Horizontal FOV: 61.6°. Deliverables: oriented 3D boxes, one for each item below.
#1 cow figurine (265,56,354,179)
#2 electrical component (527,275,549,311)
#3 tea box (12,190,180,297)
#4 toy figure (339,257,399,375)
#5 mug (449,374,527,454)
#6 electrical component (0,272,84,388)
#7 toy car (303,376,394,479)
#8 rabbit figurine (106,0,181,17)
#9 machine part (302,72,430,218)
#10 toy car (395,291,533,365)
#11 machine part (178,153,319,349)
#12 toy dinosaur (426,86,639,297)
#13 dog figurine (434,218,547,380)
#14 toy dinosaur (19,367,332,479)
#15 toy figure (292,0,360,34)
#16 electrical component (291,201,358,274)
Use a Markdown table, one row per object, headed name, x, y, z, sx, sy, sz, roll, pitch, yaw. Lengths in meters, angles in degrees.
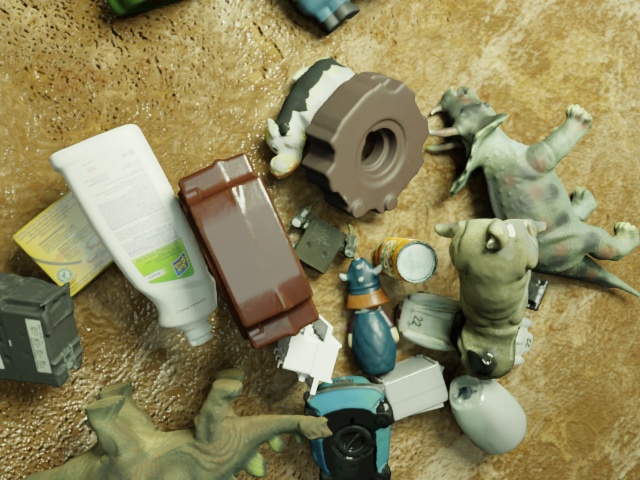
| name | x | y | z | sx | sy | sz | roll | pitch | yaw |
| --- | --- | --- | --- | --- | --- | --- | --- | --- | --- |
| cow figurine | -0.020 | -0.160 | 0.693 | 0.098 | 0.068 | 0.167 | 45 | 79 | -2 |
| electrical component | 0.242 | 0.050 | 0.737 | 0.119 | 0.075 | 0.047 | 26 | 85 | -14 |
| tea box | -0.261 | -0.024 | 0.648 | 0.169 | 0.068 | 0.098 | -40 | 98 | -7 |
| toy figure | 0.064 | 0.099 | 0.715 | 0.064 | 0.058 | 0.154 | -8 | 87 | -16 |
| mug | 0.218 | 0.213 | 0.716 | 0.107 | 0.081 | 0.109 | 47 | 43 | -36 |
| electrical component | -0.346 | 0.099 | 0.609 | 0.134 | 0.058 | 0.114 | 8 | 114 | 9 |
| toy car | 0.039 | 0.232 | 0.683 | 0.109 | 0.103 | 0.161 | -8 | 110 | 4 |
| rabbit figurine | -0.224 | -0.366 | 0.635 | 0.159 | 0.121 | 0.170 | -15 | 108 | 11 |
| machine part | 0.062 | -0.115 | 0.672 | 0.179 | 0.056 | 0.179 | -20 | 124 | -32 |
| toy car | 0.202 | 0.122 | 0.739 | 0.202 | 0.056 | 0.073 | 14 | 87 | -10 |
| machine part | -0.086 | 0.013 | 0.613 | 0.087 | 0.201 | 0.201 | -26 | 95 | -11 |
| toy dinosaur | 0.296 | -0.038 | 0.732 | 0.192 | 0.131 | 0.404 | -31 | 100 | 3 |
| dog figurine | 0.200 | 0.074 | 0.623 | 0.121 | 0.172 | 0.190 | -2 | 84 | 26 |
| toy dinosaur | -0.214 | 0.270 | 0.627 | 0.472 | 0.105 | 0.198 | -10 | 88 | 6 |
| toy figure | -0.024 | -0.351 | 0.680 | 0.082 | 0.089 | 0.180 | -39 | 99 | -1 |
| electrical component | -0.001 | -0.001 | 0.704 | 0.102 | 0.045 | 0.078 | 36 | 83 | 3 |
